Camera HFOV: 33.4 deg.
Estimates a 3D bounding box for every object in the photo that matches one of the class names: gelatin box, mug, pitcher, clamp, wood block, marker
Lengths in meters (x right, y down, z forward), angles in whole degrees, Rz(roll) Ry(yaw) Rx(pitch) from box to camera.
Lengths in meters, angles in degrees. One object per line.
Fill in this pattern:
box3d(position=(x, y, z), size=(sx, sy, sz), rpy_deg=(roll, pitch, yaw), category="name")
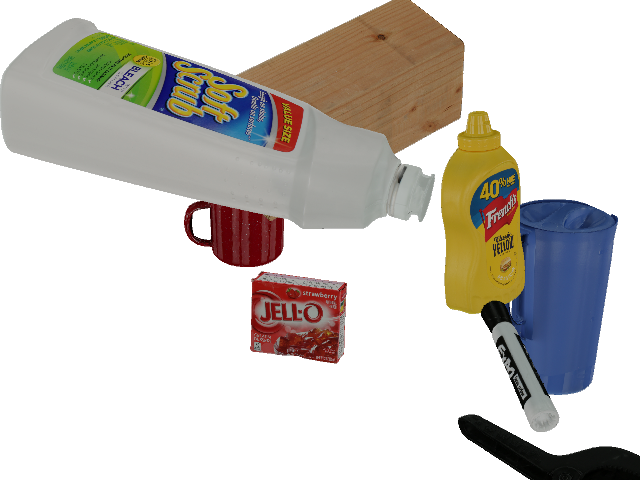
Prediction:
box3d(position=(-0.021, 0.072, 1.007), size=(0.089, 0.073, 0.030), rpy_deg=(7, 17, 16), category="gelatin box")
box3d(position=(-0.093, -0.022, 1.184), size=(0.117, 0.081, 0.093), rpy_deg=(-8, 31, -16), category="mug")
box3d(position=(0.302, 0.076, 1.397), size=(0.149, 0.243, 0.144), rpy_deg=(5, 21, 14), category="pitcher")
box3d(position=(0.195, 0.214, 0.873), size=(0.210, 0.036, 0.164), rpy_deg=(3, 38, 24), category="clamp")
box3d(position=(0.015, -0.117, 0.916), size=(0.205, 0.090, 0.091), rpy_deg=(-29, 53, -19), category="wood block")
box3d(position=(0.130, 0.079, 0.710), size=(0.020, 0.020, 0.121), rpy_deg=(0, 33, -10), category="marker")

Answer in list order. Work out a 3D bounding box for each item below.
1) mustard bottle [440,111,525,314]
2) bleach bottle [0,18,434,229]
box3d(position=(0.158, -0.031, 1.045), size=(0.096, 0.191, 0.058), rpy_deg=(-21, 23, -39), category="mustard bottle")
box3d(position=(-0.055, -0.062, 0.629), size=(0.251, 0.068, 0.102), rpy_deg=(16, 36, 12), category="bleach bottle")
